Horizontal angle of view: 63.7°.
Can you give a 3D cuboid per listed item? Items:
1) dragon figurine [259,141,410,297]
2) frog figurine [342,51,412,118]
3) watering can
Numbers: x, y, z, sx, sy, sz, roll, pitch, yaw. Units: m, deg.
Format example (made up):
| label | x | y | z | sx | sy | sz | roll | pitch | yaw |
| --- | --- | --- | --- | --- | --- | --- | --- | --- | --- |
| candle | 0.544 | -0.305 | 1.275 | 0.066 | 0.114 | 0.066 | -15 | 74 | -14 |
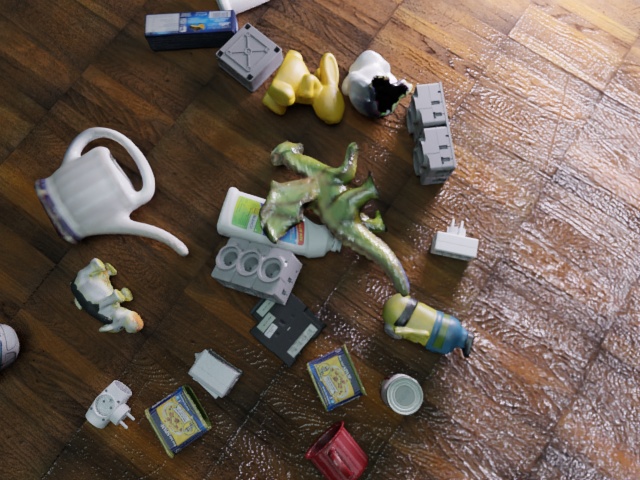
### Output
| label | x | y | z | sx | sy | sz | roll | pitch | yaw |
| --- | --- | --- | --- | --- | --- | --- | --- | --- | --- |
| dragon figurine | 0.003 | -0.051 | 1.016 | 0.243 | 0.419 | 0.119 | -15 | -30 | -4 |
| frog figurine | 0.107 | -0.342 | 1.124 | 0.138 | 0.120 | 0.162 | -15 | 42 | -23 |
| watering can | -0.431 | -0.069 | 1.046 | 0.225 | 0.350 | 0.103 | -32 | -12 | -6 |
